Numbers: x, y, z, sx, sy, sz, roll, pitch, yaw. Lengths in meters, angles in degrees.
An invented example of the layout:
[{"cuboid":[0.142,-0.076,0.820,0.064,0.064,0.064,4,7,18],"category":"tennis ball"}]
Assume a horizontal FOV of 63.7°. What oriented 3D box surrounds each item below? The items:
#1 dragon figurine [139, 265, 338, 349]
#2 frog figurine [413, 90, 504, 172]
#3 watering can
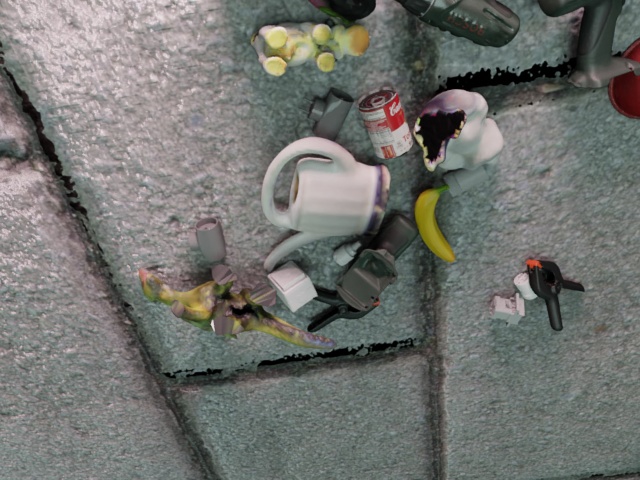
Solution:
[{"cuboid":[-0.185,0.156,1.054,0.409,0.124,0.239,27,156,-10],"category":"dragon figurine"},{"cuboid":[0.241,-0.181,0.865,0.160,0.124,0.135,-8,122,-37],"category":"frog figurine"},{"cuboid":[0.003,-0.047,0.941,0.224,0.106,0.339,5,139,-8],"category":"watering can"}]
